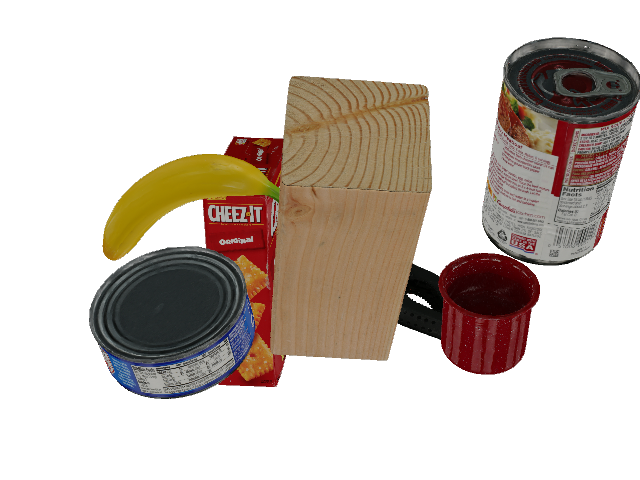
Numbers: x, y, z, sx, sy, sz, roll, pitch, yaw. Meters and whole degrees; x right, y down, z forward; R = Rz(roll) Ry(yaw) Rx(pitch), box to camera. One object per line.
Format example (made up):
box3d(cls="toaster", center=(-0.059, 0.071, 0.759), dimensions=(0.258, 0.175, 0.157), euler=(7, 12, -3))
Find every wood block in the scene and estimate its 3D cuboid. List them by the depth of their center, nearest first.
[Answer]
box3d(cls="wood block", center=(0.015, -0.007, 0.732), dimensions=(0.091, 0.090, 0.206), euler=(4, -35, -2))

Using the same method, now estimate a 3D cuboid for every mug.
box3d(cls="mug", center=(0.153, 0.064, 1.015), dimensions=(0.093, 0.081, 0.117), euler=(-10, 40, -10))

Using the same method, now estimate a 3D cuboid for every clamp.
box3d(cls="clamp", center=(0.077, 0.047, 1.228), dimensions=(0.164, 0.036, 0.210), euler=(-18, 49, -37))

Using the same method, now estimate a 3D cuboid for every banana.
box3d(cls="banana", center=(-0.123, -0.033, 0.912), dimensions=(0.198, 0.069, 0.037), euler=(-15, 16, 29))

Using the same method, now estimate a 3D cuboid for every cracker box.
box3d(cls="cracker box", center=(-0.067, 0.019, 1.105), dimensions=(0.072, 0.214, 0.164), euler=(2, 25, 6))

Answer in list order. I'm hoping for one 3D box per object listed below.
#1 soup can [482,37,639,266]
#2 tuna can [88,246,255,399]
box3d(cls="soup can", center=(0.124, -0.045, 0.559), dimensions=(0.068, 0.102, 0.068), euler=(0, 44, -1))
box3d(cls="tuna can", center=(-0.079, 0.044, 0.578), dimensions=(0.086, 0.034, 0.086), euler=(-7, 41, 6))
